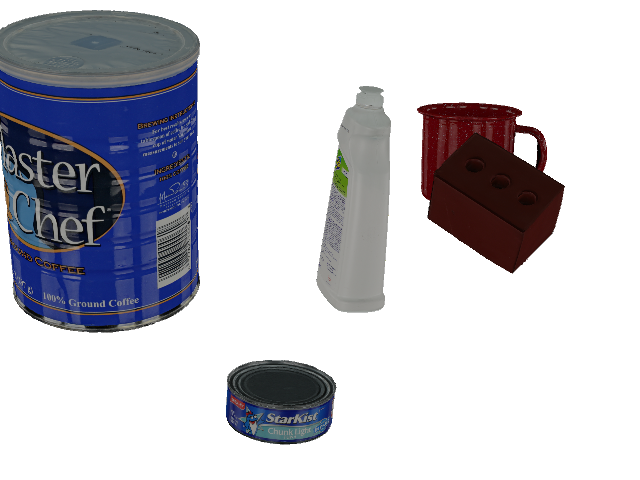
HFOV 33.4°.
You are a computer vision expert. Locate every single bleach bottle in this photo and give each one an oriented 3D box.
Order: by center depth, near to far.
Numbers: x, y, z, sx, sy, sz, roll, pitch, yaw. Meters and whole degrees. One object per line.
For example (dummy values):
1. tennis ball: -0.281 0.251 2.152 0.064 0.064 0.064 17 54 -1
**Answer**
1. bleach bottle: 0.046 -0.050 1.231 0.068 0.251 0.103 -1 22 -20

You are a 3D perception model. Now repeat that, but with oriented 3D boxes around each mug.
1. mug: 0.144 -0.077 0.959 0.117 0.081 0.093 4 15 13

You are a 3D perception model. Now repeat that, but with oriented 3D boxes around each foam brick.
1. foam brick: 0.122 -0.026 0.746 0.078 0.051 0.053 34 59 21

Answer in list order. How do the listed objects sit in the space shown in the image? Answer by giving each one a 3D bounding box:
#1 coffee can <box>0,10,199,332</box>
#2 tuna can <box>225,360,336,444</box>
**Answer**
1. coffee can: -0.114 -0.038 0.558 0.103 0.140 0.103 2 28 -1
2. tuna can: -0.032 0.126 0.838 0.086 0.034 0.086 5 17 -2
